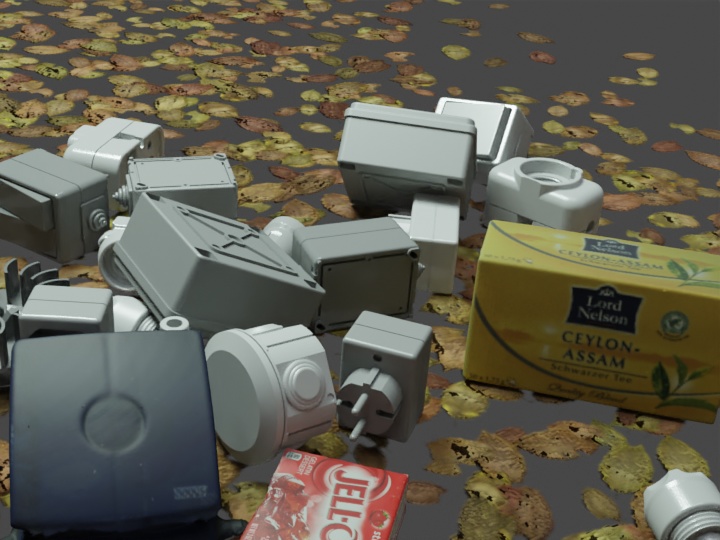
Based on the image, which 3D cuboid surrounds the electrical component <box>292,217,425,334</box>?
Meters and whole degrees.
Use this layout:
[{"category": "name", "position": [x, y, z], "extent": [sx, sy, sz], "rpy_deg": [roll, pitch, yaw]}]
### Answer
[{"category": "electrical component", "position": [0.000, 0.000, 0.792], "extent": [0.096, 0.061, 0.061], "rpy_deg": [-8, 31, -21]}]

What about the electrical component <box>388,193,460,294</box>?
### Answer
[{"category": "electrical component", "position": [0.039, -0.024, 0.856], "extent": [0.076, 0.047, 0.083], "rpy_deg": [6, 29, 3]}]

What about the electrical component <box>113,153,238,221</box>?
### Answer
[{"category": "electrical component", "position": [-0.150, -0.053, 0.867], "extent": [0.096, 0.061, 0.061], "rpy_deg": [-4, 30, -15]}]

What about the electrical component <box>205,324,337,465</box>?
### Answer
[{"category": "electrical component", "position": [-0.056, 0.071, 0.639], "extent": [0.051, 0.080, 0.080], "rpy_deg": [-12, 33, -38]}]

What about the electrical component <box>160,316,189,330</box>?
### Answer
[{"category": "electrical component", "position": [-0.115, 0.059, 0.669], "extent": [0.043, 0.062, 0.043], "rpy_deg": [3, 29, -2]}]

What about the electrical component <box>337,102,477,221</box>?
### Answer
[{"category": "electrical component", "position": [0.042, -0.089, 0.910], "extent": [0.109, 0.056, 0.108], "rpy_deg": [9, -15, 8]}]

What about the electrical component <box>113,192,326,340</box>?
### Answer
[{"category": "electrical component", "position": [-0.098, 0.003, 0.738], "extent": [0.109, 0.056, 0.109], "rpy_deg": [17, 16, -40]}]

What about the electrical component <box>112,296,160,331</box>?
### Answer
[{"category": "electrical component", "position": [-0.142, 0.044, 0.712], "extent": [0.062, 0.043, 0.043], "rpy_deg": [18, 32, 21]}]

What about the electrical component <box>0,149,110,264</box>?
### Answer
[{"category": "electrical component", "position": [-0.241, -0.048, 0.844], "extent": [0.096, 0.061, 0.061], "rpy_deg": [21, 33, 27]}]

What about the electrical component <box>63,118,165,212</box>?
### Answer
[{"category": "electrical component", "position": [-0.217, -0.094, 0.939], "extent": [0.059, 0.053, 0.095], "rpy_deg": [11, 30, 11]}]

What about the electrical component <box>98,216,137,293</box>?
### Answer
[{"category": "electrical component", "position": [-0.169, -0.012, 0.809], "extent": [0.066, 0.048, 0.055], "rpy_deg": [6, 21, 2]}]

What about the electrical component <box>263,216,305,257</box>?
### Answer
[{"category": "electrical component", "position": [-0.064, -0.014, 0.833], "extent": [0.040, 0.040, 0.046], "rpy_deg": [16, 37, 19]}]

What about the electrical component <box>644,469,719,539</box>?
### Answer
[{"category": "electrical component", "position": [0.183, 0.141, 0.582], "extent": [0.043, 0.043, 0.062], "rpy_deg": [-2, 31, -11]}]

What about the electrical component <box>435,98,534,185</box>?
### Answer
[{"category": "electrical component", "position": [0.102, -0.120, 0.991], "extent": [0.096, 0.061, 0.061], "rpy_deg": [12, -14, 29]}]

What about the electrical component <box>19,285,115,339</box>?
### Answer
[{"category": "electrical component", "position": [-0.174, 0.045, 0.664], "extent": [0.047, 0.083, 0.075], "rpy_deg": [3, 29, -2]}]

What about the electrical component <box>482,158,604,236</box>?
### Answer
[{"category": "electrical component", "position": [0.157, -0.058, 0.922], "extent": [0.095, 0.059, 0.054], "rpy_deg": [25, 35, 32]}]

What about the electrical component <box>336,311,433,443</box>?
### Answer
[{"category": "electrical component", "position": [0.009, 0.074, 0.655], "extent": [0.047, 0.065, 0.076], "rpy_deg": [13, 30, 15]}]
